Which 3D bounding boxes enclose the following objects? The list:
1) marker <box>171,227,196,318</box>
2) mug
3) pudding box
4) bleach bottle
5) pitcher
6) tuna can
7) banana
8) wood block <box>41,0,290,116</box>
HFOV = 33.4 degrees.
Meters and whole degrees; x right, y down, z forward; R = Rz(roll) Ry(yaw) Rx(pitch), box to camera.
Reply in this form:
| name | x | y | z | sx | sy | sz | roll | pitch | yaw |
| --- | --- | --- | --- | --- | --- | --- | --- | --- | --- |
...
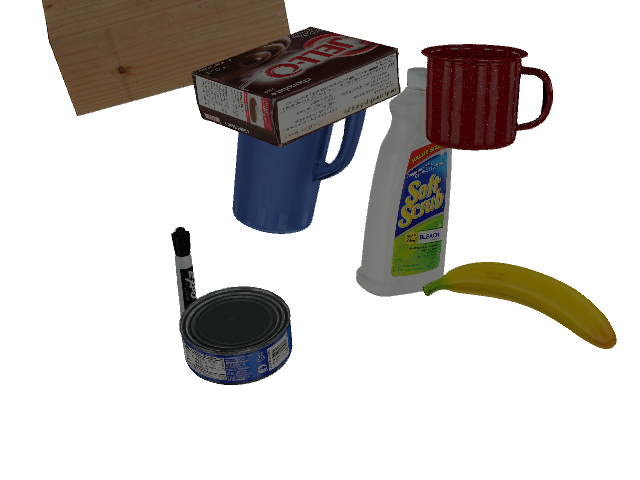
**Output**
| name | x | y | z | sx | sy | sz | roll | pitch | yaw |
| --- | --- | --- | --- | --- | --- | --- | --- | --- | --- |
| marker | -0.140 | 0.043 | 1.108 | 0.020 | 0.121 | 0.020 | -2 | 24 | 1 |
| mug | 0.147 | -0.127 | 0.948 | 0.117 | 0.081 | 0.093 | 4 | 19 | 13 |
| pudding box | -0.016 | -0.107 | 0.724 | 0.113 | 0.039 | 0.090 | -30 | 35 | -32 |
| bleach bottle | 0.098 | -0.067 | 1.199 | 0.102 | 0.251 | 0.068 | -8 | 22 | -26 |
| pitcher | -0.037 | -0.133 | 1.377 | 0.144 | 0.243 | 0.149 | 2 | 23 | -18 |
| tuna can | -0.065 | 0.073 | 0.826 | 0.086 | 0.034 | 0.086 | -3 | 32 | 2 |
| banana | 0.205 | 0.058 | 1.064 | 0.198 | 0.069 | 0.037 | 14 | -36 | 27 |
| wood block | -0.138 | -0.199 | 0.973 | 0.206 | 0.090 | 0.091 | -16 | -43 | -5 |
